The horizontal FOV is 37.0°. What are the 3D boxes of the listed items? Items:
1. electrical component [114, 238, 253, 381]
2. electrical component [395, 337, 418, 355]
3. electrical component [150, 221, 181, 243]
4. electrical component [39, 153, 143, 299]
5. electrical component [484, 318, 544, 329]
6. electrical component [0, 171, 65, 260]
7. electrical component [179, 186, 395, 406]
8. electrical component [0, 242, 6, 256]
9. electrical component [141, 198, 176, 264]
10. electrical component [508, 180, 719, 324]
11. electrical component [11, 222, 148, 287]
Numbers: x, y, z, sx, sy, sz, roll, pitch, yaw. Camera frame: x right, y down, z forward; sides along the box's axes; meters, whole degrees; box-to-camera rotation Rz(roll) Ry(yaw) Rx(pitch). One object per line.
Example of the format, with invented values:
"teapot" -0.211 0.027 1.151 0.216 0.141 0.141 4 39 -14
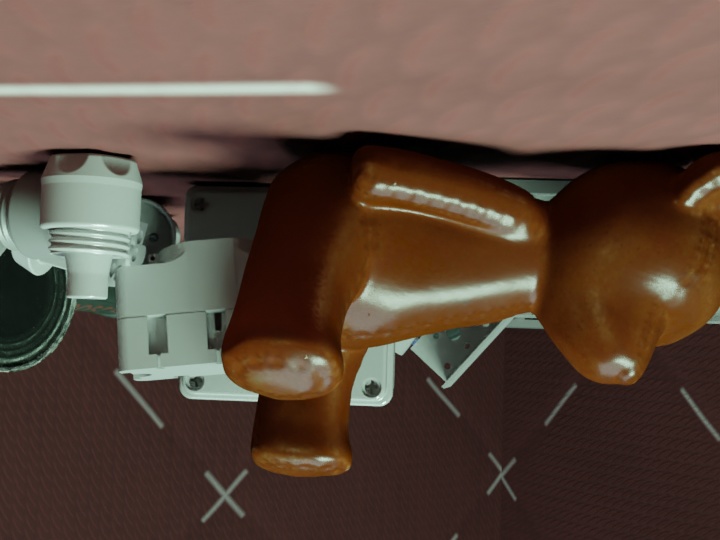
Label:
"electrical component" -0.065 0.018 0.502 0.089 0.055 0.050 -5 169 -2
"electrical component" 0.023 0.007 0.772 0.079 0.077 0.044 39 -178 12
"electrical component" -0.149 -0.020 0.693 0.061 0.035 0.035 6 175 -23
"electrical component" -0.118 -0.018 0.469 0.043 0.062 0.043 2 176 0
"electrical component" 0.156 0.019 0.914 0.150 0.061 0.089 1 176 11
"electrical component" -0.156 -0.026 0.516 0.062 0.043 0.043 2 176 17
"electrical component" -0.035 0.013 0.561 0.109 0.108 0.056 2 179 5
"electrical component" -0.231 -0.017 0.542 0.047 0.083 0.075 -1 137 38
"electrical component" -0.151 -0.018 0.634 0.079 0.044 0.077 3 177 -13
"electrical component" 0.139 -0.006 0.531 0.150 0.061 0.089 2 176 4
"electrical component" -0.149 -0.016 0.569 0.055 0.048 0.066 16 179 5
